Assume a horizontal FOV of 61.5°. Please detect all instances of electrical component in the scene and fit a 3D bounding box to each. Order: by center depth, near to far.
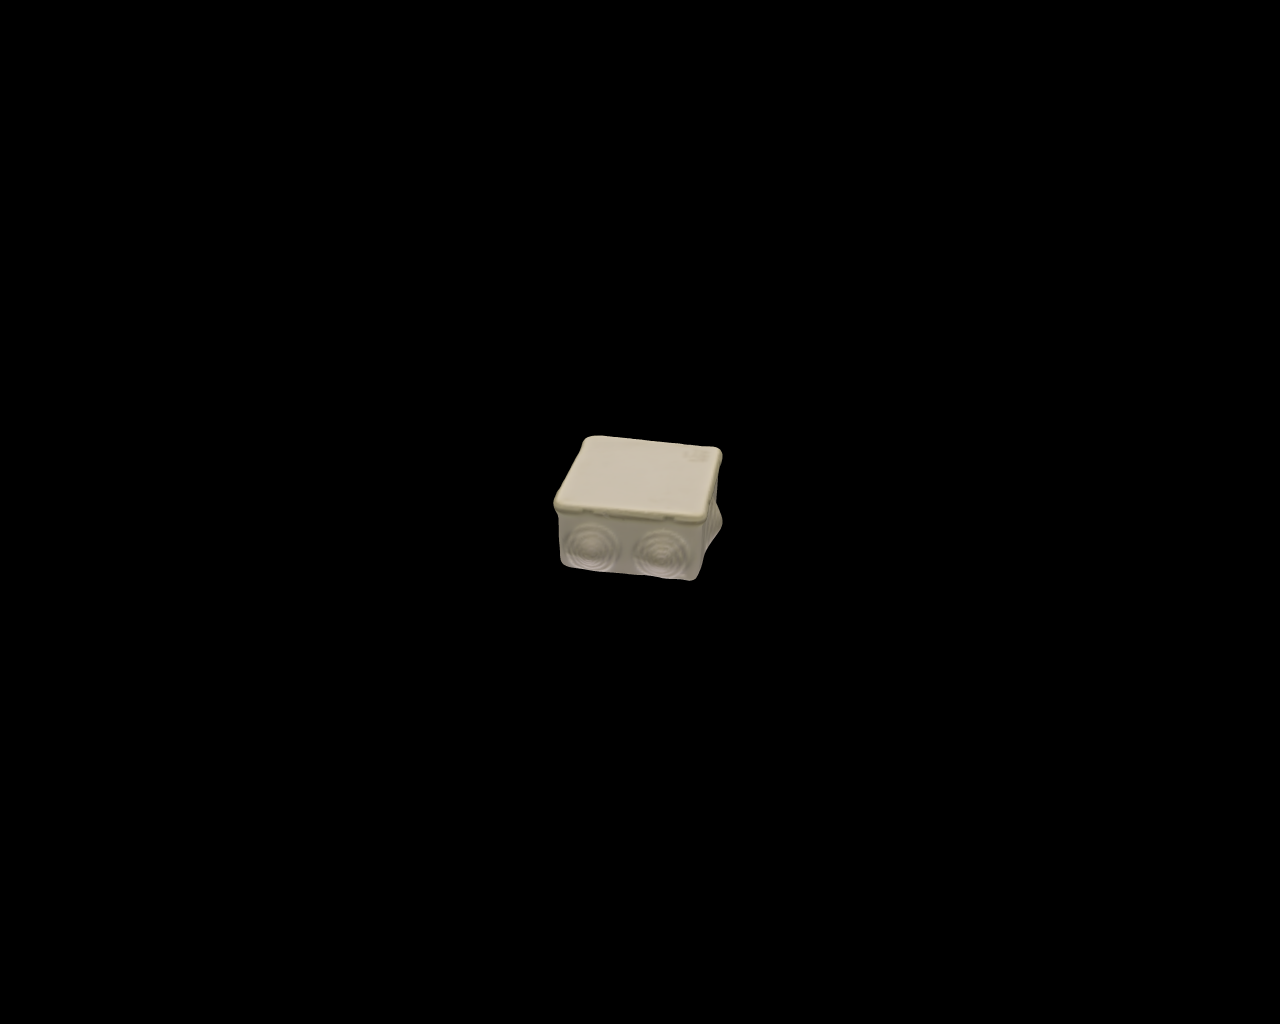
[{"bbox_3d":[0.001,-0.003,0.650,0.100,0.048,0.100,6,32,9],"label":"electrical component"}]
